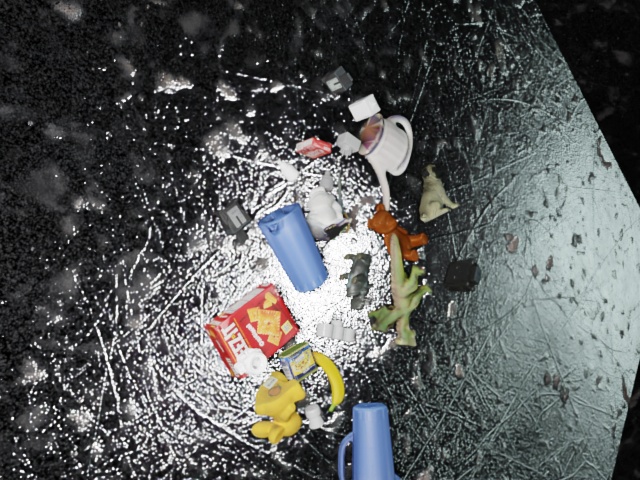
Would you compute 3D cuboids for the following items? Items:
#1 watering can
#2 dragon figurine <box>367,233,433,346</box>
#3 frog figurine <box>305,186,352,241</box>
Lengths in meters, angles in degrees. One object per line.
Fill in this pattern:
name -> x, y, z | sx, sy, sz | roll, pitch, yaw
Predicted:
watering can -> 0.221, -0.286, 1.780 | 0.222, 0.351, 0.104 | 26, -14, -34
dragon figurine -> 0.245, 0.196, 1.693 | 0.122, 0.403, 0.247 | 9, 49, 48
frog figurine -> 0.005, -0.080, 1.588 | 0.139, 0.162, 0.120 | -29, -27, -21
